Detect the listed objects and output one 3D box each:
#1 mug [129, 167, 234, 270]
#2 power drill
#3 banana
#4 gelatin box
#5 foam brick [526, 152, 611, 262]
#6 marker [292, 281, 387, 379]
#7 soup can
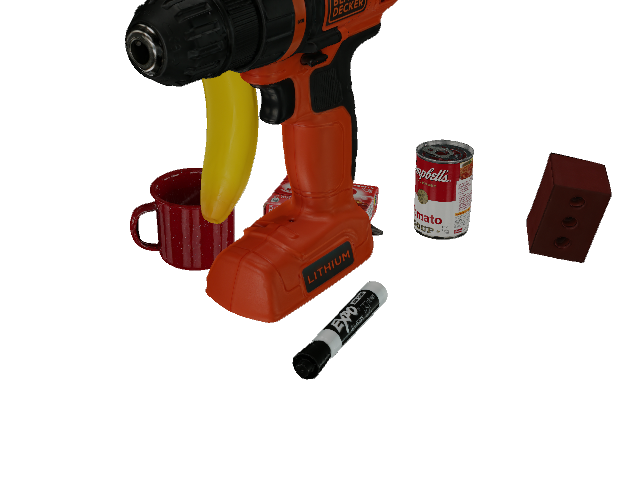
[{"bbox_3d":[-0.144,-0.019,1.131,0.117,0.081,0.093,-11,32,-21],"label":"mug"},{"bbox_3d":[-0.022,-0.055,0.543,0.057,0.188,0.184,24,37,31],"label":"power drill"},{"bbox_3d":[-0.081,-0.111,0.771,0.069,0.198,0.037,-22,-13,6],"label":"banana"},{"bbox_3d":[0.001,-0.030,0.953,0.089,0.030,0.073,9,26,12],"label":"gelatin box"},{"bbox_3d":[0.221,-0.029,0.956,0.053,0.078,0.051,11,36,-1],"label":"foam brick"},{"bbox_3d":[0.014,0.059,0.710,0.020,0.020,0.121,0,21,27],"label":"marker"},{"bbox_3d":[0.145,-0.061,1.270,0.068,0.102,0.068,0,27,0],"label":"soup can"}]
